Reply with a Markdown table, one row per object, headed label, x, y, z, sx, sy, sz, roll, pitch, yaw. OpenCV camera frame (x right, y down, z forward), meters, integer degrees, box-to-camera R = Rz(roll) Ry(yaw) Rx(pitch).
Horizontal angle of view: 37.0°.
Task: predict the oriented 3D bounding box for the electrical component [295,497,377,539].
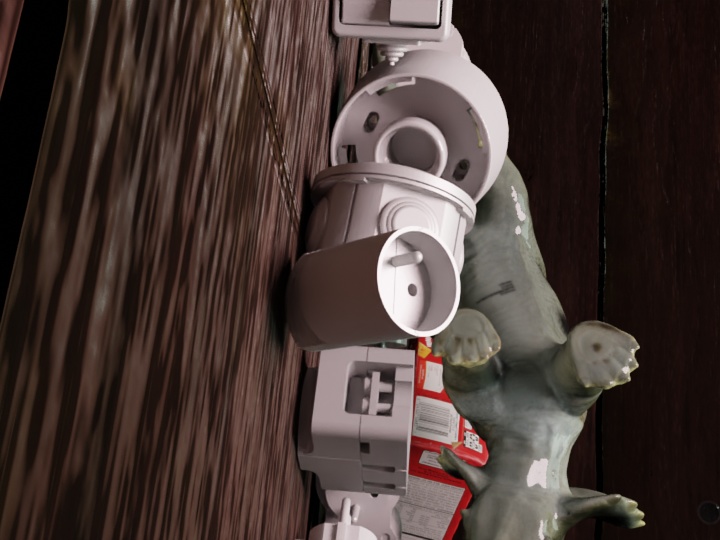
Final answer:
| label | x | y | z | sx | sy | sz | roll | pitch | yaw |
| --- | --- | --- | --- | --- | --- | --- | --- | --- | --- |
| electrical component | -0.011 | 0.159 | 0.567 | 0.065 | 0.047 | 0.076 | 89 | 6 | -49 |

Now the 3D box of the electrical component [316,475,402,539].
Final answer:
| label | x | y | z | sx | sy | sz | roll | pitch | yaw |
| --- | --- | --- | --- | --- | --- | --- | --- | --- | --- |
| electrical component | -0.001 | 0.126 | 0.642 | 0.073 | 0.052 | 0.138 | -60 | 153 | -80 |

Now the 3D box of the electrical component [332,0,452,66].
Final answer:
| label | x | y | z | sx | sy | sz | roll | pitch | yaw |
| --- | --- | --- | --- | --- | --- | --- | --- | --- | --- |
| electrical component | 0.019 | -0.156 | 0.567 | 0.061 | 0.062 | 0.096 | -69 | 163 | -75 |

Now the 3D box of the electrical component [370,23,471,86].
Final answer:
| label | x | y | z | sx | sy | sz | roll | pitch | yaw |
| --- | --- | --- | --- | --- | --- | --- | --- | --- | --- |
| electrical component | 0.047 | -0.157 | 0.842 | 0.051 | 0.080 | 0.080 | 55 | 38 | -74 |

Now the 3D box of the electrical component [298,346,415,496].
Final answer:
| label | x | y | z | sx | sy | sz | roll | pitch | yaw |
| --- | --- | --- | --- | --- | --- | --- | --- | --- | --- |
| electrical component | -0.001 | 0.080 | 0.565 | 0.089 | 0.056 | 0.050 | 87 | 8 | -59 |

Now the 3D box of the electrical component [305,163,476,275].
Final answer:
| label | x | y | z | sx | sy | sz | roll | pitch | yaw |
| --- | --- | --- | --- | --- | --- | --- | --- | --- | --- |
| electrical component | 0.013 | -0.016 | 0.516 | 0.080 | 0.080 | 0.051 | 81 | 20 | -72 |

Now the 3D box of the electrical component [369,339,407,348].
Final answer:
| label | x | y | z | sx | sy | sz | roll | pitch | yaw |
| --- | --- | --- | --- | --- | --- | --- | --- | --- | --- |
| electrical component | 0.019 | 0.039 | 0.816 | 0.138 | 0.052 | 0.073 | 74 | 20 | -78 |

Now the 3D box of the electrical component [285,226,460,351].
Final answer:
| label | x | y | z | sx | sy | sz | roll | pitch | yaw |
| --- | --- | --- | --- | --- | --- | --- | --- | --- | --- |
| electrical component | -0.002 | 0.010 | 0.447 | 0.081 | 0.043 | 0.043 | -13 | -113 | 50 |

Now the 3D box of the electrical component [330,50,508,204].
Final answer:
| label | x | y | z | sx | sy | sz | roll | pitch | yaw |
| --- | --- | --- | --- | --- | --- | --- | --- | --- | --- |
| electrical component | 0.033 | -0.072 | 0.611 | 0.064 | 0.099 | 0.099 | -58 | 152 | -68 |
